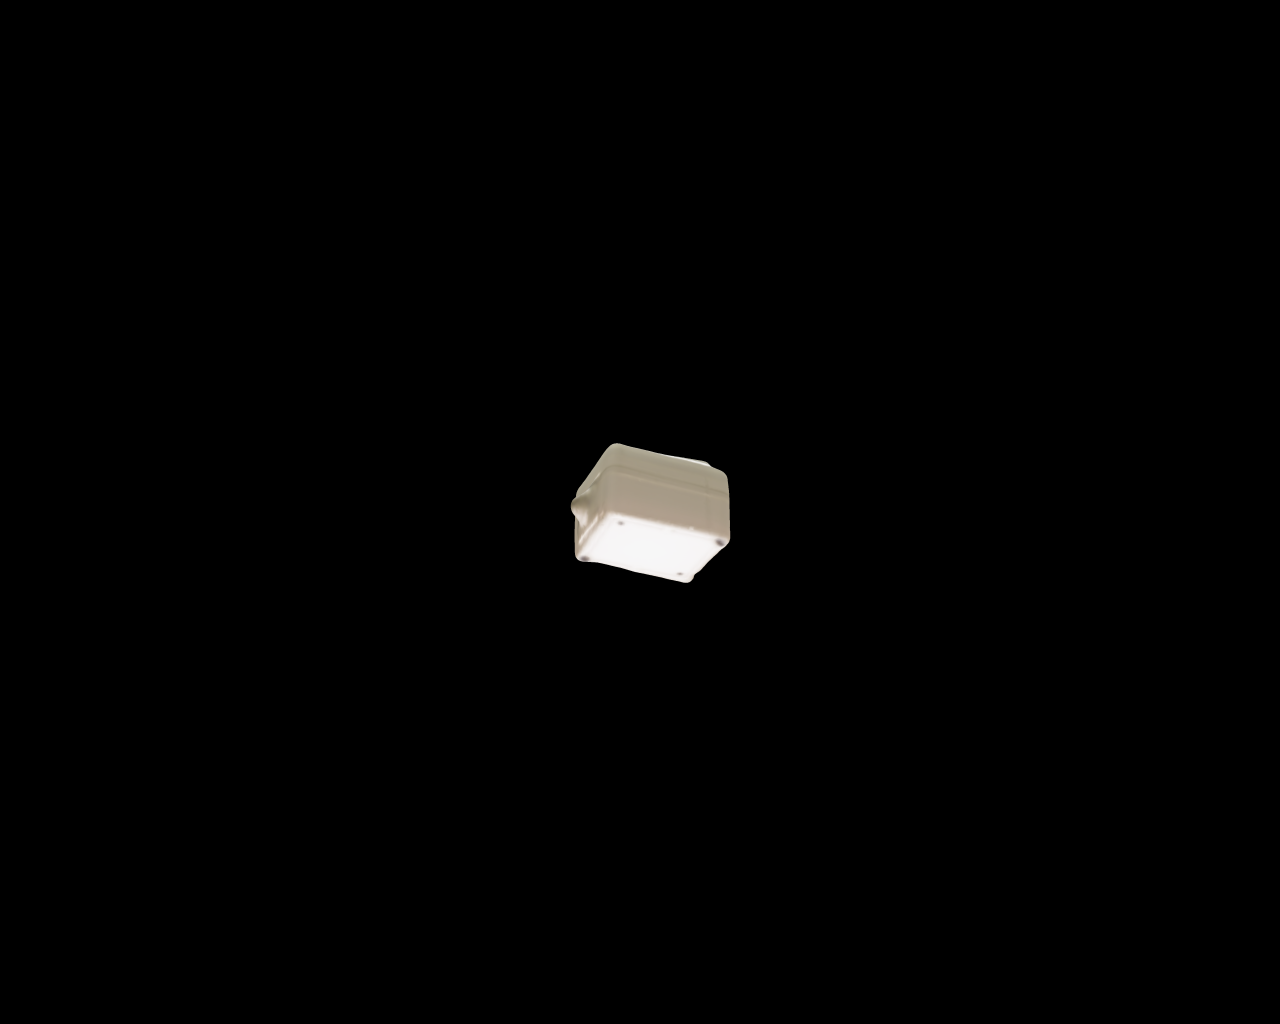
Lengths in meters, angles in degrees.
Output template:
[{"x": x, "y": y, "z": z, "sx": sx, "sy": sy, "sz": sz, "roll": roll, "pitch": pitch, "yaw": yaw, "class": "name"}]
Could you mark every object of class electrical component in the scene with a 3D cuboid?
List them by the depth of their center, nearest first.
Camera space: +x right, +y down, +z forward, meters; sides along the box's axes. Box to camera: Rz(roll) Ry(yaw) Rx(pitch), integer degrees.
[{"x": 0.001, "y": -0.003, "z": 0.650, "sx": 0.096, "sy": 0.061, "sz": 0.061, "roll": 14, "pitch": -36, "yaw": -20, "class": "electrical component"}]
